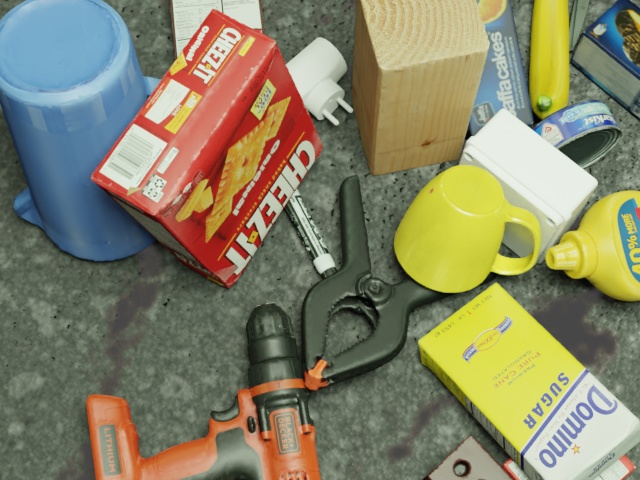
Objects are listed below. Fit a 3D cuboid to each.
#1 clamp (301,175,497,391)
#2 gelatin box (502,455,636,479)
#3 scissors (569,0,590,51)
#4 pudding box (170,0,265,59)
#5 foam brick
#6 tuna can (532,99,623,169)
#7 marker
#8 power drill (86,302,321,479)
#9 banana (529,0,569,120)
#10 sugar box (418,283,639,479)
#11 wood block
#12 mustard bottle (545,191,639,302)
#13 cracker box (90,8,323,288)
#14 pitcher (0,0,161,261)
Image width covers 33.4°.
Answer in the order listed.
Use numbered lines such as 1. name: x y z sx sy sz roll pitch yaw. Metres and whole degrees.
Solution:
1. clamp: 0.056 0.050 0.934 0.164 0.036 0.209 25 58 8
2. gelatin box: 0.207 0.193 0.901 0.089 0.030 0.073 -38 75 -12
3. scissors: 0.258 -0.287 1.085 0.096 0.016 0.201 29 72 13
4. pudding box: -0.099 -0.200 1.045 0.090 0.039 0.113 -7 68 -1
5. foam brick: 0.130 0.209 0.884 0.053 0.051 0.078 -41 74 -14
6. tuna can: 0.229 -0.091 0.976 0.086 0.086 0.034 -20 69 -7
7. marker: -0.006 0.001 0.979 0.020 0.020 0.121 -25 71 -8
8. power drill: -0.098 0.153 0.904 0.187 0.057 0.184 -10 70 -3
9. banana: 0.221 -0.178 1.016 0.037 0.070 0.197 6 54 4
10. sugar box: 0.173 0.126 0.893 0.093 0.048 0.176 -36 55 -12
11. wood block: 0.081 -0.143 0.932 0.091 0.206 0.090 -11 70 -4
12. mustard bottle: 0.283 0.003 0.930 0.191 0.058 0.096 -8 82 -18
13. cracker box: -0.081 -0.066 0.889 0.072 0.213 0.164 31 81 19
14. pitcher: -0.186 -0.094 0.898 0.145 0.243 0.149 30 66 13
